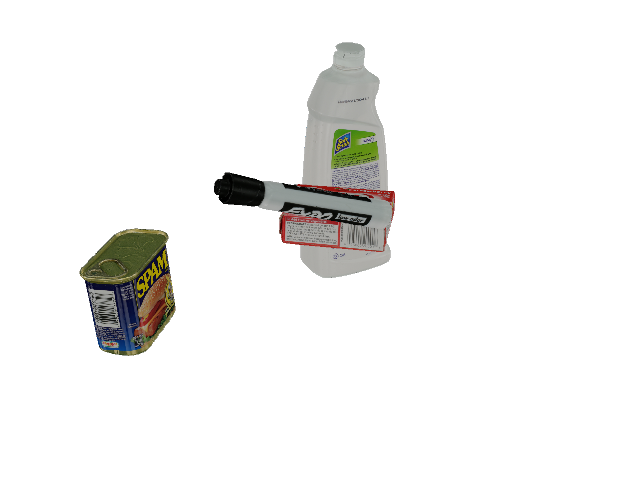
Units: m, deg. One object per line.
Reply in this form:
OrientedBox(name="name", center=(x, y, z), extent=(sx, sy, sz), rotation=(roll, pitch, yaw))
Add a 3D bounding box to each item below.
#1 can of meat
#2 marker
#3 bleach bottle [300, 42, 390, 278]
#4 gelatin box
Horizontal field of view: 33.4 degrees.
OrientedBox(name="can of meat", center=(-0.179, 0.049, 1.013), extent=(0.057, 0.084, 0.102), rotation=(3, 27, 16))
OrientedBox(name="marker", center=(-0.010, -0.024, 0.651), extent=(0.120, 0.020, 0.020), rotation=(9, -5, -32))
OrientedBox(name="bleach bottle", center=(0.031, -0.086, 1.128), extent=(0.102, 0.251, 0.068), rotation=(-15, 35, -28))
OrientedBox(name="gelatin box", center=(0.015, -0.021, 0.905), extent=(0.089, 0.030, 0.073), rotation=(5, 24, 8))
